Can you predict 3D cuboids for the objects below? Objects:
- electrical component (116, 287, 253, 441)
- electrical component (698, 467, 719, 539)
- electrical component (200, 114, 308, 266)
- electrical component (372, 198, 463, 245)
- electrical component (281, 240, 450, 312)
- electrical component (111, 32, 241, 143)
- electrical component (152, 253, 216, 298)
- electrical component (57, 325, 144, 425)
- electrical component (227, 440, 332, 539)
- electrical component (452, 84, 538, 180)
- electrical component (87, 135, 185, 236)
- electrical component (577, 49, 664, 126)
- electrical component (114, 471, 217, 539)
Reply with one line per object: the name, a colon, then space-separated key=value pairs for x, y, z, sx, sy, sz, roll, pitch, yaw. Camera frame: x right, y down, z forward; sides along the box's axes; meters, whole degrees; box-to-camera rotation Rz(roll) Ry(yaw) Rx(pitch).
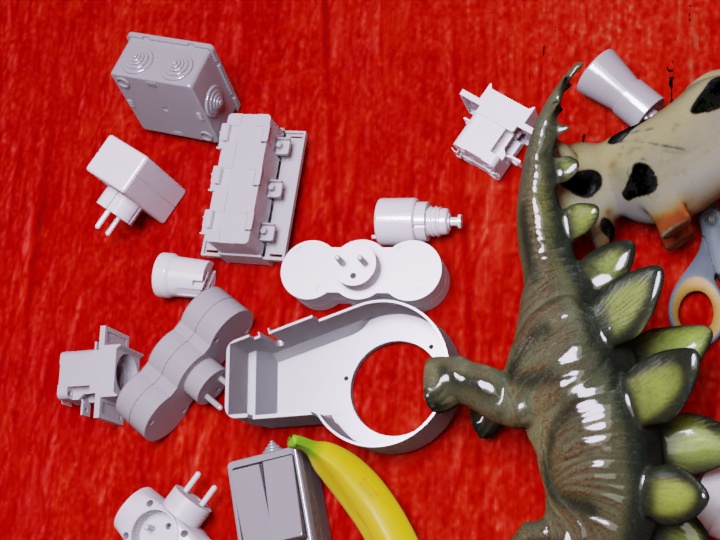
electrical component: x=-0.137 y=0.089 z=0.912 sx=0.074 sy=0.052 sz=0.138 roll=36 pitch=85 yaw=23
electrical component: x=0.264 y=0.167 z=0.772 sx=0.047 sy=0.055 sz=0.055 roll=26 pitch=81 yaw=18
electrical component: x=-0.097 y=-0.072 z=0.946 sx=0.079 sy=0.063 sz=0.121 roll=4 pitch=74 yaw=17
electrical component: x=0.047 y=-0.041 z=0.907 sx=0.078 sy=0.040 sz=0.040 roll=1 pitch=73 yaw=16
electrical component: x=0.000 y=0.000 z=0.890 sx=0.138 sy=0.073 sz=0.052 roll=0 pitch=73 yaw=16
electrical component: x=-0.167 y=-0.164 z=0.977 sx=0.100 sy=0.099 sz=0.048 roll=13 pitch=64 yaw=19
electrical component: x=-0.155 y=0.007 z=0.951 sx=0.046 sy=0.040 sz=0.040 roll=6 pitch=75 yaw=12
electrical component: x=-0.229 y=0.093 z=0.943 sx=0.064 sy=0.042 sz=0.081 roll=-5 pitch=71 yaw=16
electrical component: x=-0.066 y=0.182 z=0.857 sx=0.062 sy=0.061 sz=0.096 roll=-16 pitch=69 yaw=11
electrical component: x=0.115 y=-0.114 z=0.911 sx=0.081 sy=0.042 sz=0.063 roll=34 pitch=86 yaw=23
electrical component: x=-0.210 y=-0.065 z=0.965 sx=0.047 sy=0.083 sz=0.075 roll=31 pitch=83 yaw=22
electrical component: x=0.219 y=-0.146 z=0.892 sx=0.044 sy=0.044 sz=0.065 roll=-45 pitch=71 yaw=-1
electrical component: x=-0.149 y=0.204 z=0.883 sx=0.077 sy=0.044 sz=0.079 roll=34 pitch=85 yaw=22
